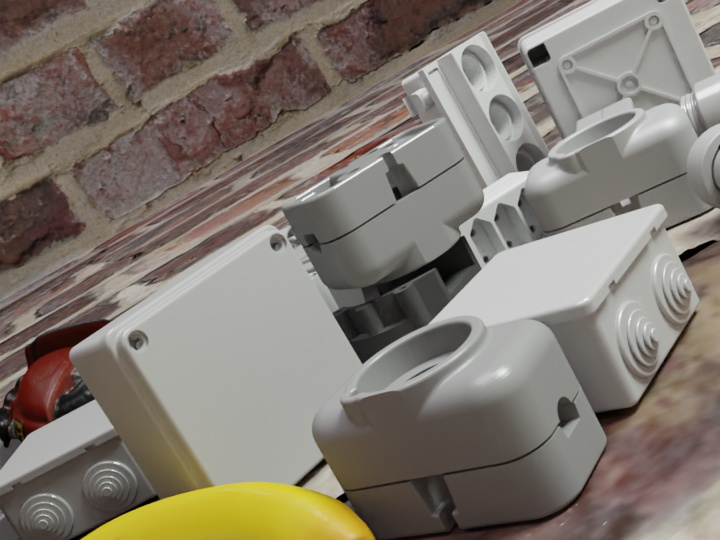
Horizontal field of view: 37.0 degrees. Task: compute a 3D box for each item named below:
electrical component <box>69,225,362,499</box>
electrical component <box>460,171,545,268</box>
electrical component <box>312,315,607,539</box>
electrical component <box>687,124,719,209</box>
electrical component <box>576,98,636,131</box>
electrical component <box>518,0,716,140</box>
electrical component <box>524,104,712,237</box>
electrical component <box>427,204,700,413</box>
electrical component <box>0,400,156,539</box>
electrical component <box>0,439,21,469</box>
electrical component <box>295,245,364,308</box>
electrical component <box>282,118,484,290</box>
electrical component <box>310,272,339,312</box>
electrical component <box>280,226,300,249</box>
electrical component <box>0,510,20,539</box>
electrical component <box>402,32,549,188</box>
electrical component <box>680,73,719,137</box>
[{"bbox_3d":[-0.061,0.052,0.514,0.109,0.108,0.056,-38,12,-37],"label":"electrical component"},{"bbox_3d":[0.078,-0.024,0.666,0.066,0.047,0.077,-32,11,-14],"label":"electrical component"},{"bbox_3d":[0.033,0.056,0.396,0.095,0.059,0.054,-19,15,38],"label":"electrical component"},{"bbox_3d":[0.188,-0.049,0.519,0.045,0.045,0.055,-29,11,-1],"label":"electrical component"},{"bbox_3d":[0.148,-0.068,0.688,0.077,0.047,0.065,-25,12,19],"label":"electrical component"},{"bbox_3d":[0.179,-0.131,0.733,0.109,0.108,0.056,-26,15,13],"label":"electrical component"},{"bbox_3d":[0.142,-0.050,0.594,0.095,0.059,0.053,-25,12,19],"label":"electrical component"},{"bbox_3d":[0.084,0.022,0.449,0.100,0.048,0.100,-18,16,42],"label":"electrical component"},{"bbox_3d":[-0.156,0.112,0.624,0.100,0.048,0.099,-27,12,6],"label":"electrical component"},{"bbox_3d":[-0.261,0.149,0.705,0.074,0.052,0.138,-23,13,25],"label":"electrical component"},{"bbox_3d":[0.000,0.000,0.721,0.109,0.056,0.108,-22,13,28],"label":"electrical component"},{"bbox_3d":[0.015,-0.032,0.571,0.095,0.059,0.054,-34,12,-24],"label":"electrical component"},{"bbox_3d":[-0.065,0.052,0.649,0.113,0.057,0.078,-16,17,47],"label":"electrical component"},{"bbox_3d":[-0.084,-0.008,0.984,0.081,0.043,0.043,-21,14,31],"label":"electrical component"},{"bbox_3d":[-0.227,0.145,0.633,0.045,0.055,0.045,-27,12,6],"label":"electrical component"},{"bbox_3d":[0.088,-0.104,0.797,0.063,0.121,0.079,-19,15,49],"label":"electrical component"},{"bbox_3d":[0.215,-0.095,0.659,0.062,0.043,0.043,-23,13,30],"label":"electrical component"}]
